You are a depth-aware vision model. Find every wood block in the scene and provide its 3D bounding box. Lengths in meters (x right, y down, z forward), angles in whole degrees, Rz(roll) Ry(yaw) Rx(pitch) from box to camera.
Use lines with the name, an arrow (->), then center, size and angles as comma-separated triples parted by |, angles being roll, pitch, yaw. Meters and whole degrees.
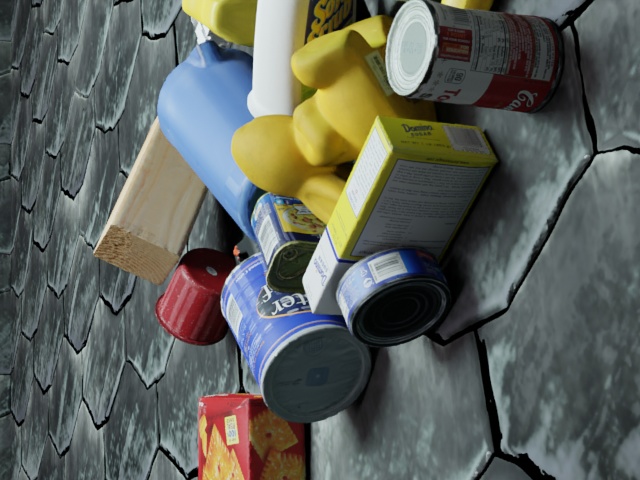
wood block -> -0.185, -0.063, 1.283 | 0.091, 0.090, 0.206 | -47, 21, 55

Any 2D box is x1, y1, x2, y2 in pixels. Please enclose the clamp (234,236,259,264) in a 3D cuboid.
clamp -> -0.057, 0.034, 1.140 | 0.171, 0.039, 0.120 | -122, 43, -52

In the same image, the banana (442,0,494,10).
banana -> 0.128, -0.202, 0.771 | 0.070, 0.037, 0.198 | 61, 140, 43

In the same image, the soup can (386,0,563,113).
soup can -> 0.105, -0.126, 0.731 | 0.069, 0.102, 0.068 | -177, 90, -65

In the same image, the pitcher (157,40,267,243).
pitcher -> -0.069, -0.086, 1.097 | 0.145, 0.149, 0.243 | -55, 37, 14

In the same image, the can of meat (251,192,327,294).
can of meat -> -0.006, 0.001, 0.961 | 0.084, 0.102, 0.057 | -112, 34, -47

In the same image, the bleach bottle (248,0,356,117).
bleach bottle -> -0.014, -0.210, 0.897 | 0.068, 0.102, 0.251 | 37, 148, 25

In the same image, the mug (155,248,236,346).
mug -> -0.136, 0.057, 1.266 | 0.117, 0.093, 0.082 | -74, 10, -55

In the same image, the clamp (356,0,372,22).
clamp -> -0.004, -0.287, 0.972 | 0.165, 0.036, 0.210 | 59, 172, 44

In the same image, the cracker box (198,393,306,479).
cracker box -> -0.075, 0.268, 1.110 | 0.164, 0.072, 0.214 | 165, 107, -65

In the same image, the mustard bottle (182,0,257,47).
mustard bottle -> -0.105, -0.266, 1.216 | 0.192, 0.096, 0.058 | -137, 53, -60

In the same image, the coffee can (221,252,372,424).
coffee can -> -0.025, 0.086, 0.986 | 0.140, 0.102, 0.103 | -124, 44, -54

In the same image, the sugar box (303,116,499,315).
sugar box -> 0.058, -0.013, 0.831 | 0.176, 0.093, 0.048 | 117, 147, -41

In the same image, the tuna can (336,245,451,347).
tuna can -> 0.058, 0.045, 0.831 | 0.086, 0.086, 0.034 | 116, 146, -40
